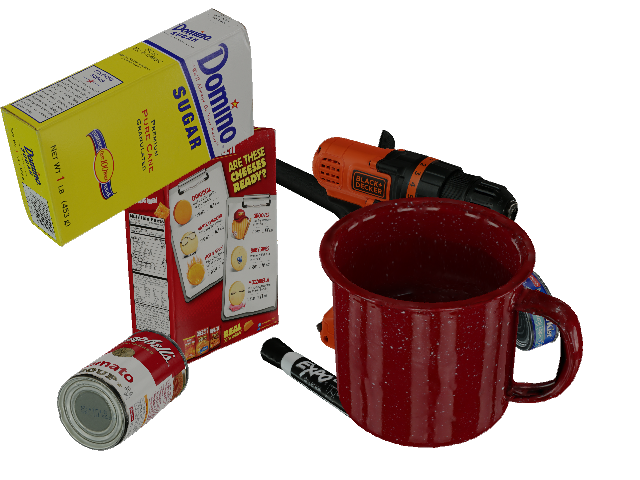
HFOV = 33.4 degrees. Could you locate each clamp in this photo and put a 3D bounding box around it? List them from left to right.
[{"bbox_3d":[0.043,-0.034,1.169,0.164,0.210,0.036,-11,-37,-21],"label":"clamp"}]

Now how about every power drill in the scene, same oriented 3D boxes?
[{"bbox_3d":[0.070,0.017,0.894,0.185,0.188,0.057,20,26,33],"label":"power drill"}]

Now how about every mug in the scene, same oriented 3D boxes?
[{"bbox_3d":[0.058,0.040,0.476,0.117,0.081,0.093,11,33,21],"label":"mug"}]

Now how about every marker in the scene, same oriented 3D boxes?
[{"bbox_3d":[-0.003,0.095,0.728,0.020,0.020,0.121,0,17,-39],"label":"marker"}]

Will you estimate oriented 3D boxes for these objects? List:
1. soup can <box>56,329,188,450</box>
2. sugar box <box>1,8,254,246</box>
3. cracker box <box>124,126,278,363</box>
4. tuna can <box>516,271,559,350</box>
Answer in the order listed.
[{"bbox_3d":[-0.165,0.124,0.895,0.069,0.068,0.102,0,16,23],"label":"soup can"},{"bbox_3d":[-0.120,-0.079,0.713,0.176,0.093,0.048,-33,50,-32],"label":"sugar box"},{"bbox_3d":[-0.118,0.001,1.074,0.072,0.214,0.163,9,18,35],"label":"cracker box"},{"bbox_3d":[0.222,0.075,1.157,0.033,0.086,0.086,-19,4,-14],"label":"tuna can"}]
